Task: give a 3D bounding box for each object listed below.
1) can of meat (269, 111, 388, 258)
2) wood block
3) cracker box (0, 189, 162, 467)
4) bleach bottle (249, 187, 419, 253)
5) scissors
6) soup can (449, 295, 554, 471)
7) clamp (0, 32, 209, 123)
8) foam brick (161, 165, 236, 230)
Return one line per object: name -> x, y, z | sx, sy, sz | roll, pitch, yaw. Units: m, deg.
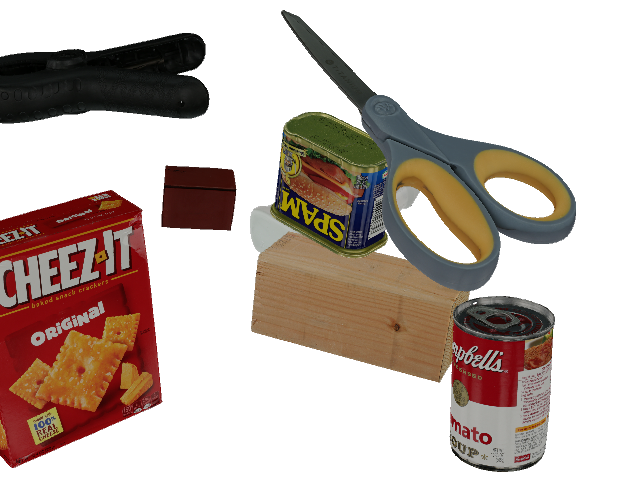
can of meat -> 0.011, -0.047, 0.870 | 0.102, 0.084, 0.057 | 30, 39, 30
wood block -> 0.042, 0.066, 1.110 | 0.206, 0.091, 0.090 | 14, 23, 17
cracker box -> -0.237, 0.080, 0.985 | 0.163, 0.214, 0.072 | -19, 30, -34
bleach bottle -> 0.036, -0.048, 1.337 | 0.103, 0.068, 0.250 | 28, 44, 35
scissors -> 0.050, -0.055, 0.507 | 0.096, 0.016, 0.202 | -6, 46, -15
soup can -> 0.123, 0.097, 0.732 | 0.068, 0.102, 0.068 | -1, 20, 0
clamp -> -0.148, -0.103, 0.669 | 0.171, 0.039, 0.120 | 0, 20, 2
foam brick -> -0.133, -0.047, 1.164 | 0.078, 0.051, 0.053 | 3, 28, -8
